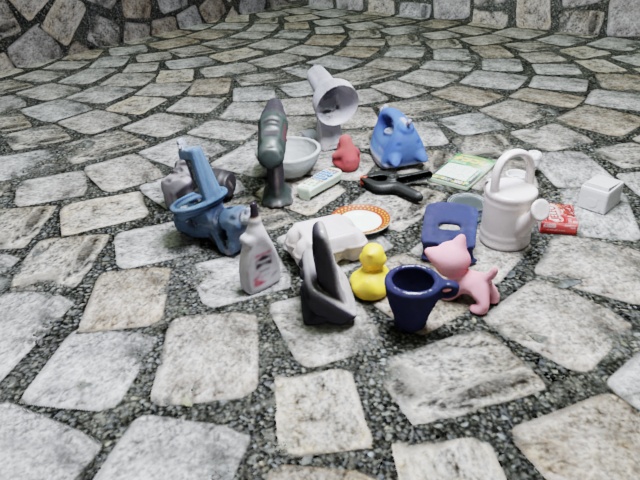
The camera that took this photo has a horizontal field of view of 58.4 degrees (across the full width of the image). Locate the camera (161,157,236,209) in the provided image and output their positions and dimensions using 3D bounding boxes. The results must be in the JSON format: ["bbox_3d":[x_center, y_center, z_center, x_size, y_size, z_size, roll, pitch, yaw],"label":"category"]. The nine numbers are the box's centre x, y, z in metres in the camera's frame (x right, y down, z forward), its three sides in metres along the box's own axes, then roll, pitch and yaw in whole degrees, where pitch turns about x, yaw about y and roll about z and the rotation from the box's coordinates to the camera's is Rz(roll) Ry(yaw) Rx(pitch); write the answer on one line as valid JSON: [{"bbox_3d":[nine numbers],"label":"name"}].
[{"bbox_3d":[-0.276,-0.137,1.329,0.136,0.101,0.143,9,33,17],"label":"camera"}]

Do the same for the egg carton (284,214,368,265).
[{"bbox_3d":[0.010,0.004,1.112,0.150,0.069,0.107,-14,34,-19],"label":"egg carton"}]

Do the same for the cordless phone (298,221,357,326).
[{"bbox_3d":[0.009,0.036,0.949,0.094,0.185,0.147,-7,32,-7],"label":"cordless phone"}]

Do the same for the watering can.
[{"bbox_3d":[0.374,-0.081,1.107,0.101,0.194,0.172,-26,39,-33],"label":"watering can"}]

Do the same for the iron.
[{"bbox_3d":[0.189,-0.285,1.501,0.119,0.141,0.257,-10,32,-13],"label":"iron"}]

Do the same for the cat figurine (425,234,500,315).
[{"bbox_3d":[0.243,0.050,0.976,0.127,0.118,0.067,21,39,33],"label":"cat figurine"}]

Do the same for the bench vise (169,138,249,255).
[{"bbox_3d":[-0.210,-0.092,1.139,0.207,0.220,0.121,6,33,14],"label":"bench vise"}]

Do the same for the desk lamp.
[{"bbox_3d":[0.016,-0.354,1.556,0.118,0.214,0.202,-14,33,-18],"label":"desk lamp"}]

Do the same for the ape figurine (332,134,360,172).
[{"bbox_3d":[0.067,-0.226,1.460,0.078,0.092,0.076,-8,32,-9],"label":"ape figurine"}]

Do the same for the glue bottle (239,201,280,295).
[{"bbox_3d":[-0.111,0.010,1.011,0.078,0.173,0.037,-29,40,-36],"label":"glue bottle"}]

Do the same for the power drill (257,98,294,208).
[{"bbox_3d":[-0.103,-0.192,1.304,0.075,0.209,0.229,-3,32,-1],"label":"power drill"}]

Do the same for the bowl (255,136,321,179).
[{"bbox_3d":[-0.079,-0.199,1.443,0.167,0.075,0.167,-2,32,1],"label":"bowl"}]

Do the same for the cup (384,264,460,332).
[{"bbox_3d":[0.161,0.100,0.922,0.117,0.095,0.091,1,32,6],"label":"cup"}]

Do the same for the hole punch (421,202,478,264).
[{"bbox_3d":[0.251,-0.013,1.104,0.108,0.091,0.101,5,32,12],"label":"hole punch"}]

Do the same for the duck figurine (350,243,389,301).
[{"bbox_3d":[0.092,0.049,1.017,0.077,0.086,0.105,7,33,15],"label":"duck figurine"}]
